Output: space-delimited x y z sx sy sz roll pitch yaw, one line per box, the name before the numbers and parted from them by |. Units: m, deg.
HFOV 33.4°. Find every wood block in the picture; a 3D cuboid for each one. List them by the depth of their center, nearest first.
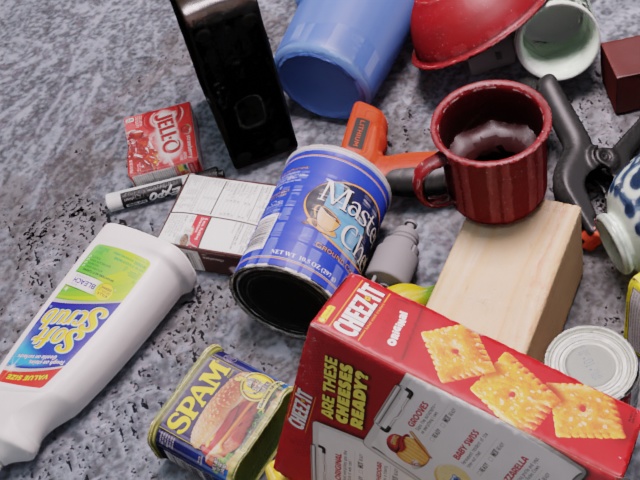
wood block | 0.138 0.069 0.853 0.090 0.091 0.206 13 57 24

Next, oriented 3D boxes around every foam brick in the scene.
foam brick | 0.313 -0.162 1.020 0.078 0.051 0.053 -12 51 5

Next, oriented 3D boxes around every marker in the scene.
marker | -0.154 -0.052 1.068 0.121 0.020 0.020 -14 50 3

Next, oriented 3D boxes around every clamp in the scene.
clamp | 0.239 -0.075 0.956 0.120 0.039 0.171 18 59 2

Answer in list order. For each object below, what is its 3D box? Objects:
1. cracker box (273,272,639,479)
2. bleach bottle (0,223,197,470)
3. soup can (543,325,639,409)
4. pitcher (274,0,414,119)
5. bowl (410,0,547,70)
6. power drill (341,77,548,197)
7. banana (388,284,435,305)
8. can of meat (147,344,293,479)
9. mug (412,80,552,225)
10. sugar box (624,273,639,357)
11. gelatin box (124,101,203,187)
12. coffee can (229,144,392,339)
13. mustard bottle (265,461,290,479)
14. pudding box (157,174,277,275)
cracker box | 0.086 0.138 0.730 0.214 0.164 0.072 26 43 14
bleach bottle | -0.217 0.103 0.933 0.103 0.068 0.250 19 61 28
soup can | 0.200 0.118 0.790 0.068 0.102 0.068 -6 51 8
pitcher | 0.036 -0.253 1.107 0.149 0.145 0.242 12 59 24
bowl | 0.145 -0.237 1.038 0.162 0.055 0.162 -30 25 16
power drill | 0.118 -0.090 1.007 0.188 0.057 0.184 3 48 18
banana | 0.033 0.101 0.877 0.070 0.037 0.197 -3 45 54
can of meat | -0.075 0.148 0.866 0.084 0.057 0.102 23 61 25
mug | 0.128 -0.061 0.846 0.117 0.081 0.093 -27 50 -8
sugar box | 0.300 0.100 0.787 0.048 0.093 0.176 -32 52 -13
gelatin box | -0.161 -0.098 1.100 0.073 0.030 0.089 -14 50 2
coffee can | -0.006 0.001 0.933 0.103 0.103 0.140 9 54 20
mustard bottle | 0.011 0.235 0.772 0.096 0.058 0.192 -26 50 -15
pudding box | -0.088 -0.014 1.010 0.114 0.039 0.090 10 55 18
